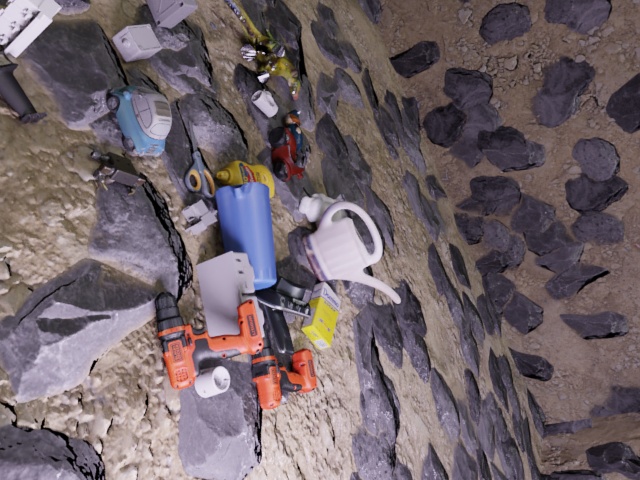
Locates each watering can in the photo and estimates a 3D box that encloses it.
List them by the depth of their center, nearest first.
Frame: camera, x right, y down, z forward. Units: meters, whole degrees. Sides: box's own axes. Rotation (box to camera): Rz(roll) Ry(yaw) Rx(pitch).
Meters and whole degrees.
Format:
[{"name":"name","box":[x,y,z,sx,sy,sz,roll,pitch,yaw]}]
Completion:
[{"name":"watering can","box":[0.085,0.061,1.509,0.105,0.223,0.347,-45,112,-79]}]

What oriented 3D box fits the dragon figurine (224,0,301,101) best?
[{"name":"dragon figurine","box":[-0.176,-0.635,1.700,0.404,0.121,0.248,56,14,-25]}]

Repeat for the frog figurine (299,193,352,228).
[{"name":"frog figurine","box":[0.005,-0.082,1.621,0.160,0.121,0.139,-2,79,-23]}]
